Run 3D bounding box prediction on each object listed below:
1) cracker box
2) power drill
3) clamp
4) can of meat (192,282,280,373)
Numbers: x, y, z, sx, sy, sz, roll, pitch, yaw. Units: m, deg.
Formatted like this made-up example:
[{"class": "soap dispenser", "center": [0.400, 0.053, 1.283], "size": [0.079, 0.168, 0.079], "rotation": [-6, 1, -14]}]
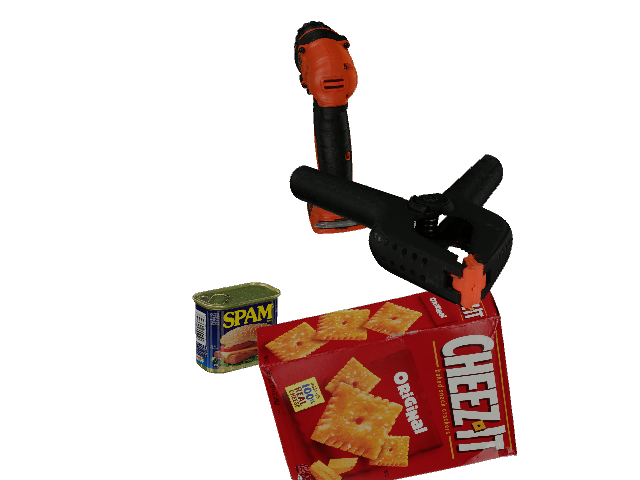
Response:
[{"class": "cracker box", "center": [0.063, 0.139, 0.974], "size": [0.213, 0.164, 0.072], "rotation": [-12, 30, 2]}, {"class": "power drill", "center": [0.006, -0.114, 1.052], "size": [0.057, 0.188, 0.184], "rotation": [-7, 24, -2]}, {"class": "clamp", "center": [0.064, -0.014, 0.735], "size": [0.164, 0.036, 0.210], "rotation": [-2, 25, -3]}, {"class": "can of meat", "center": [-0.097, 0.102, 1.245], "size": [0.101, 0.084, 0.058], "rotation": [-10, 19, -36]}]
